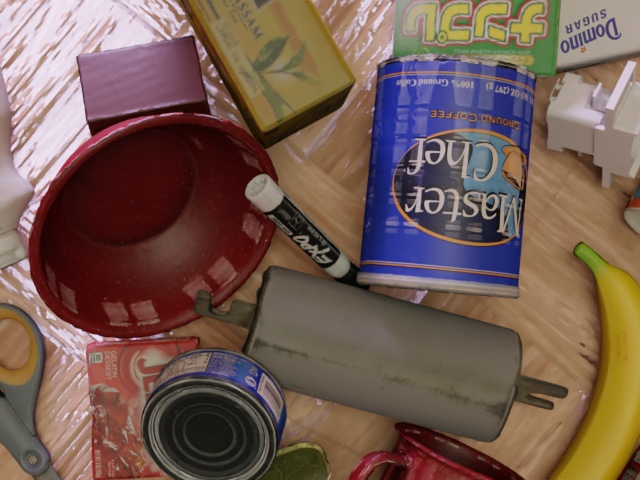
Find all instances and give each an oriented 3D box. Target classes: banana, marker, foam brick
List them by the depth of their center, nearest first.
[{"bbox_3d":[-0.004,0.001,0.680,0.020,0.020,0.121,-48,128,-4],"label":"marker"},{"bbox_3d":[-0.111,-0.091,0.683,0.078,0.053,0.051,-10,66,-5],"label":"foam brick"},{"bbox_3d":[0.186,0.104,0.711,0.069,0.037,0.198,9,87,6],"label":"banana"}]

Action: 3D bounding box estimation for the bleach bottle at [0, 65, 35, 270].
[{"bbox_3d":[-0.241,-0.101,0.679,0.102,0.068,0.251,-23,92,-4],"label":"bleach bottle"}]

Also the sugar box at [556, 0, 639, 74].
[{"bbox_3d":[0.161,-0.202,0.715,0.093,0.048,0.176,-11,92,-2],"label":"sugar box"}]

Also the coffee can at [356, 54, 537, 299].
[{"bbox_3d":[0.080,-0.037,0.675,0.102,0.103,0.140,6,88,-3],"label":"coffee can"}]

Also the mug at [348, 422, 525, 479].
[{"bbox_3d":[0.065,0.168,0.669,0.117,0.093,0.081,23,92,-32],"label":"mug"}]

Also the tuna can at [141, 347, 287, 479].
[{"bbox_3d":[-0.064,0.110,0.648,0.086,0.033,0.086,3,116,6],"label":"tuna can"}]

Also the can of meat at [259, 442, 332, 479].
[{"bbox_3d":[-0.033,0.187,0.672,0.102,0.057,0.084,-18,113,-4],"label":"can of meat"}]

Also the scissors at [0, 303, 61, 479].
[{"bbox_3d":[-0.179,0.123,0.697,0.202,0.016,0.096,41,86,-2],"label":"scissors"}]

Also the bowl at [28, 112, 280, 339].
[{"bbox_3d":[-0.108,-0.018,0.663,0.161,0.055,0.162,-17,131,-22],"label":"bowl"}]

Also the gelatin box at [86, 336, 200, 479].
[{"bbox_3d":[-0.112,0.109,0.694,0.073,0.030,0.089,-3,89,-5],"label":"gelatin box"}]

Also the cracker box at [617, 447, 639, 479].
[{"bbox_3d":[0.299,0.210,0.649,0.213,0.164,0.072,40,88,-1],"label":"cracker box"}]
